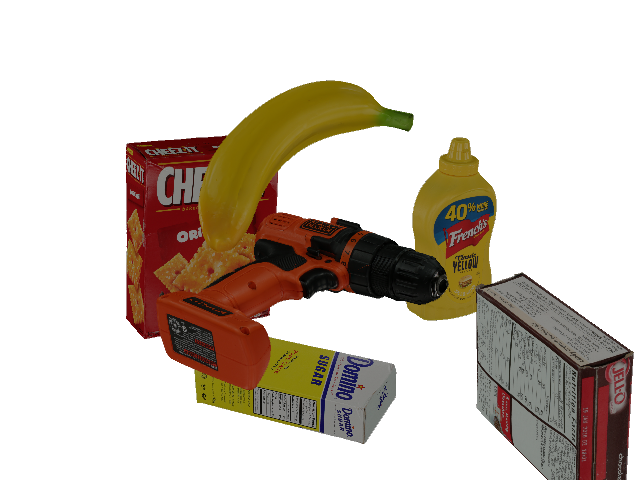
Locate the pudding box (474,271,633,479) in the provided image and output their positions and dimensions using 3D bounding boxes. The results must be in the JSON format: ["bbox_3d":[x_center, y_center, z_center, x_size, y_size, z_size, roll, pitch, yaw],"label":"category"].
[{"bbox_3d":[0.130,0.082,0.611,0.039,0.090,0.114,-13,26,-20],"label":"pudding box"}]

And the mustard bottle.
[{"bbox_3d":[0.141,-0.015,1.127,0.096,0.192,0.058,-11,24,-27],"label":"mustard bottle"}]

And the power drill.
[{"bbox_3d":[-0.019,0.043,0.832,0.185,0.057,0.187,14,32,38],"label":"power drill"}]

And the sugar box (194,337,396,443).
[{"bbox_3d":[-0.023,0.137,1.030,0.176,0.048,0.093,7,24,21],"label":"sugar box"}]

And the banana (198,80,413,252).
[{"bbox_3d":[-0.021,-0.058,0.660,0.070,0.037,0.197,27,43,27],"label":"banana"}]

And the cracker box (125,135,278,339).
[{"bbox_3d":[-0.135,-0.006,1.218,0.163,0.214,0.072,-8,24,-29],"label":"cracker box"}]
